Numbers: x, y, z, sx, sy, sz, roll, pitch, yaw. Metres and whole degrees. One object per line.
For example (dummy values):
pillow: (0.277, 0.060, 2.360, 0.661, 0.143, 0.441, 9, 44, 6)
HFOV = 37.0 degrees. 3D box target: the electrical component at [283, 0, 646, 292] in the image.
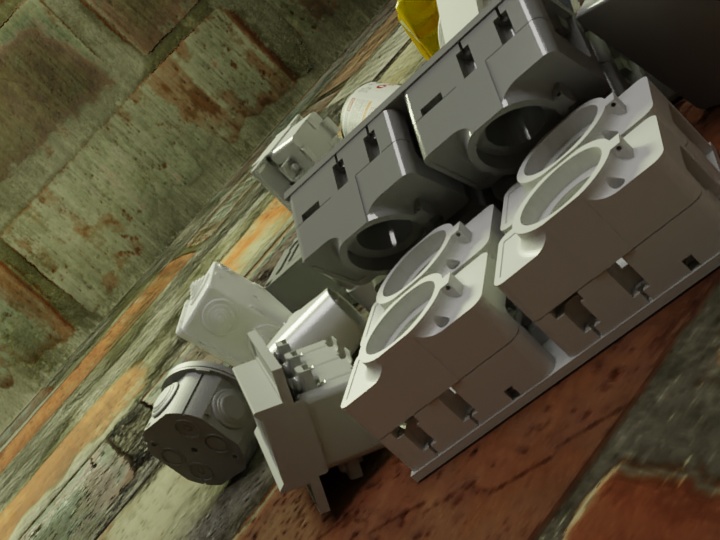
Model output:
electrical component: (0.061, -0.056, 0.589, 0.186, 0.105, 0.060, -39, 49, 32)

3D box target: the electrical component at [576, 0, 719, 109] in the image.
electrical component: (0.169, -0.129, 0.516, 0.048, 0.100, 0.100, -64, 17, -15)

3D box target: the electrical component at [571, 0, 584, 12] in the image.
electrical component: (0.193, -0.277, 0.951, 0.063, 0.078, 0.121, 9, 52, 40)

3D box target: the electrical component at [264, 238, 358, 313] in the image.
electrical component: (-0.013, -0.013, 0.848, 0.113, 0.057, 0.078, -40, 15, 31)

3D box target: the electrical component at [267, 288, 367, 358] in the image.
electrical component: (-0.035, 0.050, 0.762, 0.077, 0.043, 0.079, -45, 13, 8)

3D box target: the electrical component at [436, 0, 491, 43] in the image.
electrical component: (0.098, -0.200, 0.779, 0.060, 0.186, 0.105, -14, 10, -7)

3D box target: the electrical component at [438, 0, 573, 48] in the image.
electrical component: (0.118, -0.196, 0.879, 0.108, 0.108, 0.060, -44, 7, 12)

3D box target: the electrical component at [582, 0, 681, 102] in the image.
electrical component: (0.166, -0.139, 0.635, 0.061, 0.062, 0.096, -35, 18, 45)

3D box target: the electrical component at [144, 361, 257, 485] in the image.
electrical component: (-0.105, 0.106, 0.744, 0.080, 0.080, 0.051, -37, 21, 40)

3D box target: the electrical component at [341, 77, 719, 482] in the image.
electrical component: (0.077, 0.001, 0.502, 0.186, 0.060, 0.105, -41, 14, 26)

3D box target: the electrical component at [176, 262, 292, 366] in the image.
electrical component: (-0.095, 0.041, 0.867, 0.048, 0.100, 0.099, -58, 11, 9)

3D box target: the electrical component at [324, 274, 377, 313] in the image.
electrical component: (0.000, 0.000, 0.748, 0.044, 0.065, 0.044, -44, 12, 12)

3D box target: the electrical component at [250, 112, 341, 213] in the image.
electrical component: (-0.022, -0.070, 0.907, 0.063, 0.121, 0.078, -28, 23, 49)

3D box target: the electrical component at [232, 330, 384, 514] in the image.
electrical component: (-0.029, 0.076, 0.601, 0.063, 0.078, 0.121, -19, 9, -9)
